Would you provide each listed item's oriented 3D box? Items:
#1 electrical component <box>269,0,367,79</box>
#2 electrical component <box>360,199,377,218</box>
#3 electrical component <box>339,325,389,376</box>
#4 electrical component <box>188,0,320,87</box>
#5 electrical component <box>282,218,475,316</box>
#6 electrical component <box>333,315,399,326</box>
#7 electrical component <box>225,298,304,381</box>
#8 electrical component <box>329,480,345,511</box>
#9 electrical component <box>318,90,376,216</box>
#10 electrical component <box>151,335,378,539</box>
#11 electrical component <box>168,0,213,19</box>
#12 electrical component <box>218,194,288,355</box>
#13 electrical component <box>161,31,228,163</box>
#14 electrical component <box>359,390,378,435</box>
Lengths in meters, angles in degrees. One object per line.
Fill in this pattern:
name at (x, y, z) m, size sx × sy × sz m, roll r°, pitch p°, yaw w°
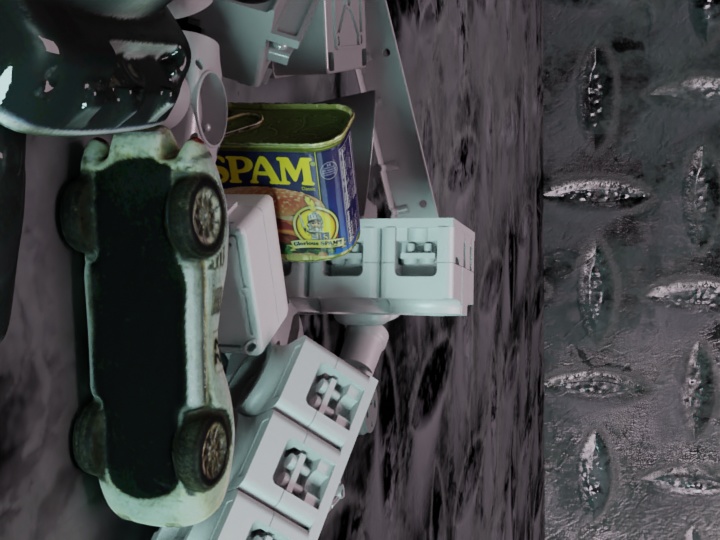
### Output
electrical component at (-0.035, -0.199, 0.793) m, size 0.109 × 0.056 × 0.108 m, roll -40°, pitch 129°, yaw -70°
electrical component at (-0.011, -0.036, 0.918) m, size 0.062 × 0.043 × 0.043 m, roll -69°, pitch 155°, yaw -47°
electrical component at (0.001, 0.073, 0.981) m, size 0.040 × 0.040 × 0.046 m, roll 74°, pitch 28°, yaw -47°
electrical component at (-0.063, -0.175, 0.675) m, size 0.063 × 0.079 × 0.121 m, roll 107°, pitch 0°, yaw -46°
electrical component at (0.000, 0.000, 0.760) m, size 0.089 × 0.150 × 0.061 m, roll 17°, pitch 74°, yaw -74°
electrical component at (0.009, 0.011, 0.975) m, size 0.095 × 0.054 × 0.059 m, roll -57°, pitch 145°, yaw -62°
electrical component at (-0.068, 0.060, 0.717) m, size 0.077 × 0.043 × 0.079 m, roll 68°, pitch 27°, yaw -55°
electrical component at (-0.053, 0.126, 0.762) m, size 0.062 × 0.061 × 0.096 m, roll -24°, pitch 108°, yaw -74°
electrical component at (-0.012, -0.091, 0.861) m, size 0.099 × 0.064 × 0.099 m, roll -5°, pitch 90°, yaw -82°
electrical component at (-0.061, 0.120, 0.616) m, size 0.062 × 0.089 × 0.150 m, roll 35°, pitch 55°, yaw -18°
electrical component at (-0.109, -0.164, 0.549) m, size 0.079 × 0.044 × 0.077 m, roll -69°, pitch 155°, yaw -51°
electrical component at (-0.082, -0.006, 0.629) m, size 0.061 × 0.062 × 0.096 m, roll -60°, pitch 148°, yaw -60°
electrical component at (-0.105, -0.090, 0.570) m, size 0.079 × 0.044 × 0.077 m, roll 26°, pitch 66°, yaw -74°
electrical component at (-0.017, 0.112, 0.885) m, size 0.045 × 0.055 × 0.045 m, roll 1°, pitch 90°, yaw -75°
